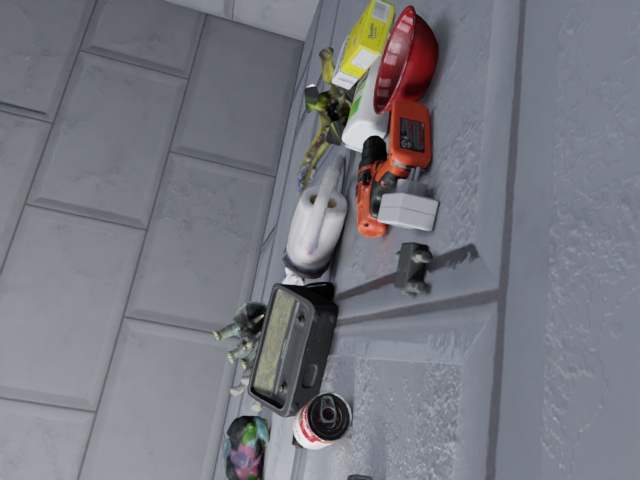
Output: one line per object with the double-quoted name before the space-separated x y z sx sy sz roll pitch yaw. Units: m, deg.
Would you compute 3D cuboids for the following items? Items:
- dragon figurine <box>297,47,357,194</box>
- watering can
"dragon figurine" 0.054 -0.309 1.141 0.402 0.122 0.247 -64 -9 32
"watering can" 0.003 -0.056 1.109 0.354 0.104 0.220 -69 -3 -66
